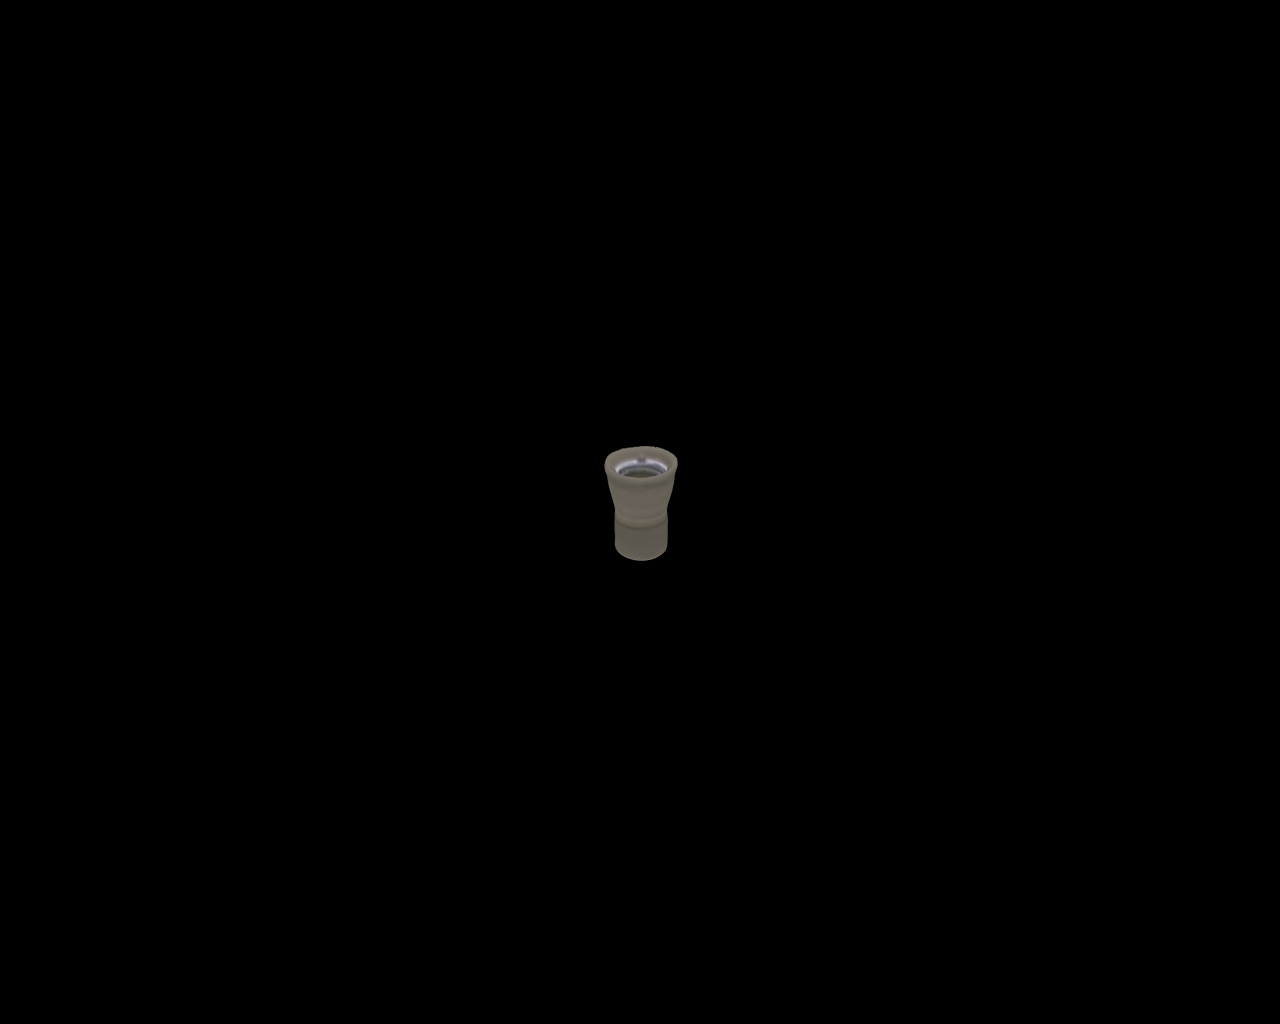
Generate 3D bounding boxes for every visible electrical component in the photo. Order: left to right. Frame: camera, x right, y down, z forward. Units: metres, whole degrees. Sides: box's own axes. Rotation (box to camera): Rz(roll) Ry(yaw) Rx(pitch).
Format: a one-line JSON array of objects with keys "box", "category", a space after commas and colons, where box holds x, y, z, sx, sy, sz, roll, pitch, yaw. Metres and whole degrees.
[{"box": [0.001, -0.003, 0.650, 0.044, 0.065, 0.044, 0, 31, 0], "category": "electrical component"}]
